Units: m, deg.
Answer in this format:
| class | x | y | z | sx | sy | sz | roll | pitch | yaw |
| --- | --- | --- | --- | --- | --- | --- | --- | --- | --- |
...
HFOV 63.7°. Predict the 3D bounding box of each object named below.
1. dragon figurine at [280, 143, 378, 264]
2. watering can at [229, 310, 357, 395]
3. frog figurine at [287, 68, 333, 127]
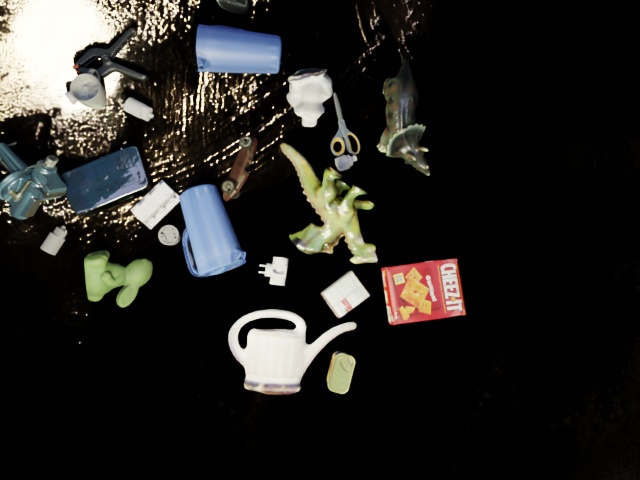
| class | x | y | z | sx | sy | sz | roll | pitch | yaw |
| --- | --- | --- | --- | --- | --- | --- | --- | --- | --- |
| dragon figurine | 0.004 | -0.074 | 1.470 | 0.411 | 0.122 | 0.243 | 33 | 90 | 2 |
| watering can | -0.077 | 0.308 | 1.403 | 0.348 | 0.103 | 0.226 | 4 | 83 | -2 |
| frog figurine | -0.026 | -0.422 | 1.527 | 0.138 | 0.125 | 0.156 | -19 | 121 | -14 |
